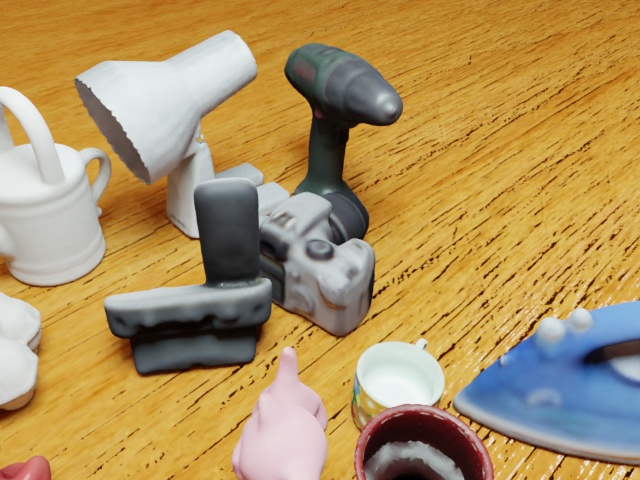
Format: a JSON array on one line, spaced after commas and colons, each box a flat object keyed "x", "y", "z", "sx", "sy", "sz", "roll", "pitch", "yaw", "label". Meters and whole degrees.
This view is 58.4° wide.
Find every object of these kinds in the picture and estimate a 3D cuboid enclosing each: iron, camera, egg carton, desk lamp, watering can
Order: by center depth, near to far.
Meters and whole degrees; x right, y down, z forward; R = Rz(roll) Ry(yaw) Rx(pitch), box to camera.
[{"x": 0.249, "y": 0.098, "z": 0.468, "sx": 0.258, "sy": 0.141, "sz": 0.118, "roll": 1, "pitch": 40, "yaw": -4, "label": "iron"}, {"x": -0.311, "y": 0.102, "z": 0.473, "sx": 0.150, "sy": 0.069, "sz": 0.107, "roll": -9, "pitch": 42, "yaw": -15, "label": "egg carton"}, {"x": -0.285, "y": -0.051, "z": 0.560, "sx": 0.100, "sy": 0.194, "sz": 0.173, "roll": 13, "pitch": 41, "yaw": 11, "label": "watering can"}, {"x": 0.005, "y": 0.002, "z": 0.593, "sx": 0.142, "sy": 0.101, "sz": 0.137, "roll": 28, "pitch": 46, "yaw": 26, "label": "camera"}, {"x": -0.140, "y": -0.109, "z": 0.625, "sx": 0.204, "sy": 0.214, "sz": 0.117, "roll": -28, "pitch": 49, "yaw": -32, "label": "desk lamp"}]

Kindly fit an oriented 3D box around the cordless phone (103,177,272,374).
[{"x": -0.114, "y": 0.022, "z": 0.494, "sx": 0.148, "sy": 0.185, "sz": 0.094, "roll": -8, "pitch": 41, "yaw": -13, "label": "cordless phone"}]

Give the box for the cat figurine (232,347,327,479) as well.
[{"x": -0.027, "y": 0.138, "z": 0.416, "sx": 0.067, "sy": 0.118, "sz": 0.128, "roll": 4, "pitch": 40, "yaw": 0, "label": "cat figurine"}]

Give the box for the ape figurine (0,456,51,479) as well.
[{"x": -0.234, "y": 0.162, "z": 0.391, "sx": 0.077, "sy": 0.092, "sz": 0.076, "roll": 14, "pitch": 41, "yaw": 12, "label": "ape figurine"}]

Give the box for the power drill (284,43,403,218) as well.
[{"x": 0.020, "y": -0.117, "z": 0.651, "sx": 0.076, "sy": 0.208, "sz": 0.229, "roll": -14, "pitch": 43, "yaw": -19, "label": "power drill"}]
